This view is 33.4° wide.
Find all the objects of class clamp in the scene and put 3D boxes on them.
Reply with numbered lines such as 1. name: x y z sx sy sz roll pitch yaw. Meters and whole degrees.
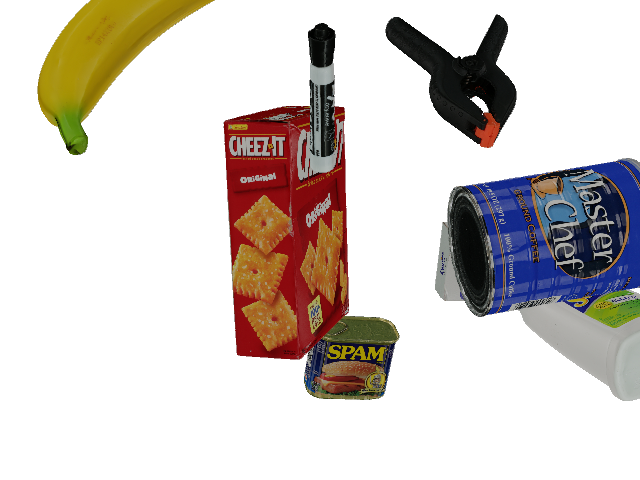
1. clamp: 0.124 -0.155 0.985 0.120 0.171 0.039 -1 -44 -1

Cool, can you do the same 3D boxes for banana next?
1. banana: -0.085 -0.118 0.564 0.070 0.197 0.037 31 -27 19

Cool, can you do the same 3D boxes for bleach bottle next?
1. bleach bottle: 0.243 0.069 1.033 0.102 0.068 0.251 -15 22 -22

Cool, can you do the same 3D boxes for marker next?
1. marker: 0.001 -0.100 0.759 0.020 0.121 0.020 0 43 0

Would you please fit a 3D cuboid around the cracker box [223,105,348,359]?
1. cracker box: -0.025 -0.014 1.002 0.072 0.214 0.164 2 12 18

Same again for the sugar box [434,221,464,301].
1. sugar box: 0.234 0.027 1.311 0.176 0.093 0.048 -1 22 -11

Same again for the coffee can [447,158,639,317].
1. coffee can: 0.180 -0.003 0.825 0.140 0.103 0.103 -9 1 -8

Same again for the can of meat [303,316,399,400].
1. can of meat: 0.034 0.139 1.256 0.102 0.084 0.057 4 24 -13
